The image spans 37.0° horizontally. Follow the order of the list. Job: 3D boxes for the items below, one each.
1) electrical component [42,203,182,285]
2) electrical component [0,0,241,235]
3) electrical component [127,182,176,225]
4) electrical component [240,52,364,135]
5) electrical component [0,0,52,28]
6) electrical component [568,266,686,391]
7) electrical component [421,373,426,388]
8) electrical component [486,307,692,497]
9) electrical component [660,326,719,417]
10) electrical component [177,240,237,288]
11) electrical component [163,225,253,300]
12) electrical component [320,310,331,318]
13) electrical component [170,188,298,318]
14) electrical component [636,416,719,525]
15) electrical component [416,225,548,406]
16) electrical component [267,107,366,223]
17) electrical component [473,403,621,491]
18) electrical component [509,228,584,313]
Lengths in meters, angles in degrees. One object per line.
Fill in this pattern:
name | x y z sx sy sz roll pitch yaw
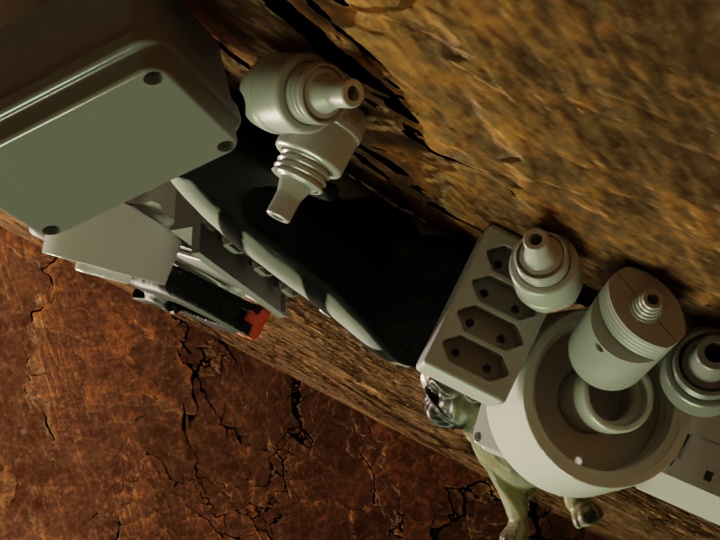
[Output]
electrical component | -0.179 -0.026 0.776 0.099 0.064 0.099 15 177 1
electrical component | -0.118 -0.071 0.472 0.113 0.057 0.078 -23 151 14
electrical component | -0.148 -0.069 0.747 0.138 0.052 0.074 21 169 31
electrical component | -0.022 -0.074 0.448 0.035 0.035 0.061 35 165 -38
electrical component | -0.172 -0.124 0.503 0.061 0.061 0.096 21 169 30
electrical component | 0.133 0.028 0.531 0.043 0.043 0.081 26 160 8
electrical component | 0.102 0.110 1.044 0.043 0.043 0.081 34 168 -37
electrical component | 0.131 0.071 0.596 0.108 0.108 0.060 28 164 -5
electrical component | 0.174 0.048 0.538 0.043 0.043 0.062 24 168 17
electrical component | -0.098 -0.025 0.816 0.061 0.061 0.096 34 168 -35
electrical component | -0.165 -0.038 0.930 0.186 0.060 0.105 25 170 10
electrical component | 0.000 0.000 0.677 0.077 0.065 0.047 33 168 -33
electrical component | -0.062 -0.027 0.688 0.063 0.078 0.121 -9 157 19
electrical component | 0.230 0.125 0.730 0.089 0.061 0.150 21 169 29
electrical component | 0.069 0.028 0.589 0.047 0.083 0.075 27 170 2
electrical component | -0.024 -0.050 0.490 0.035 0.061 0.035 26 171 5
electrical component | 0.149 0.115 0.817 0.057 0.078 0.113 15 -179 -42
electrical component | 0.089 -0.003 0.521 0.035 0.035 0.061 23 167 24
